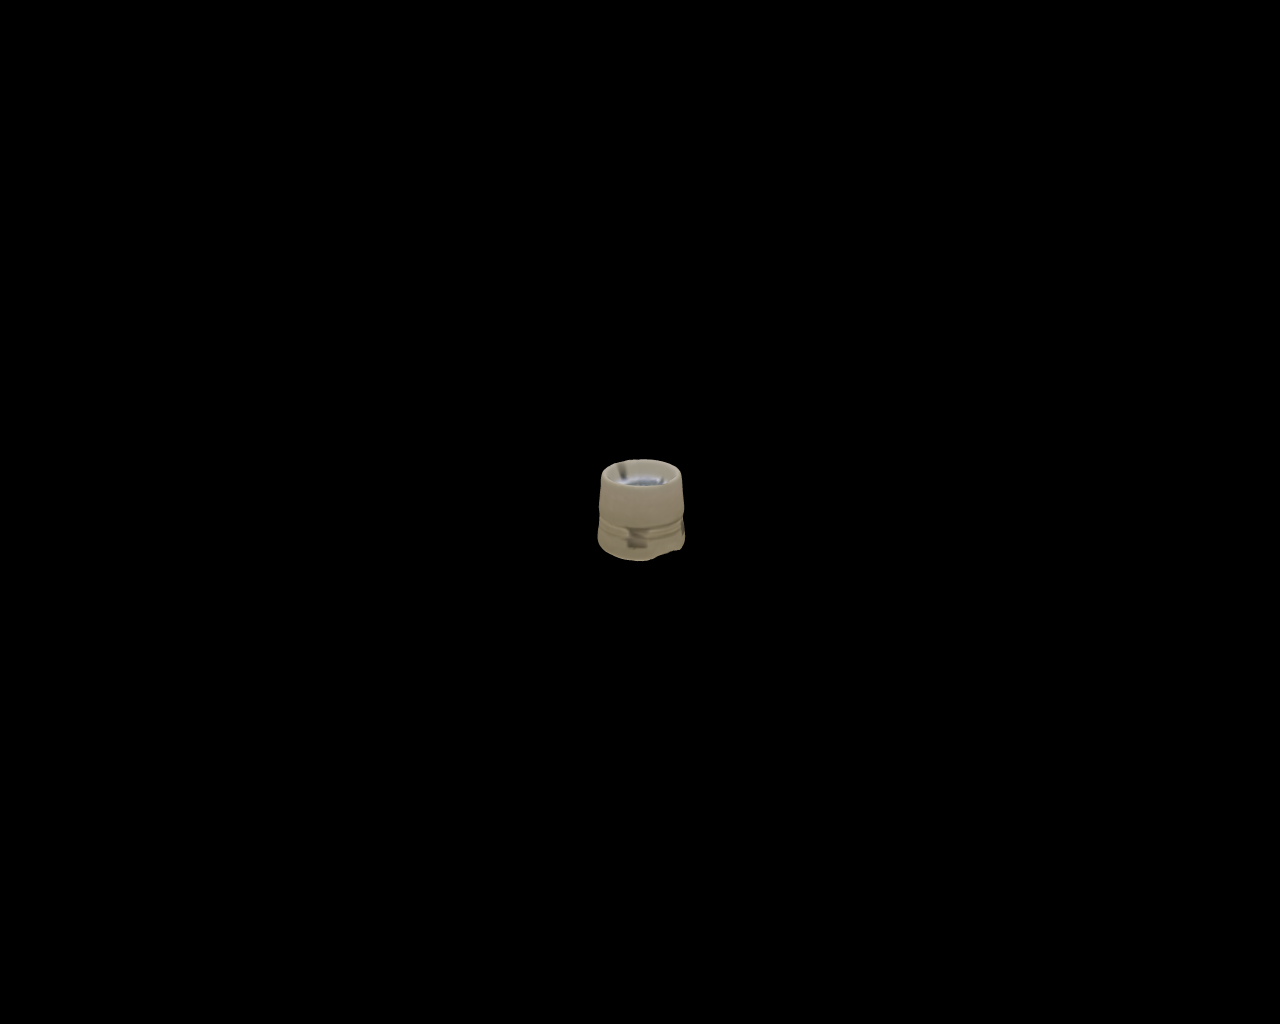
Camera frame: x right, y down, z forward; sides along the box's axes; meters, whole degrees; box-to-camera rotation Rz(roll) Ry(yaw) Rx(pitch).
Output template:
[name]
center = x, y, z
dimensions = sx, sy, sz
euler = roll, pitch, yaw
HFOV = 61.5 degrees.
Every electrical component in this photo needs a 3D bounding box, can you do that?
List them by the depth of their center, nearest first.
[electrical component]
center = 0.001, -0.003, 0.650
dimensions = 0.055, 0.047, 0.055
euler = 0, 23, 0
